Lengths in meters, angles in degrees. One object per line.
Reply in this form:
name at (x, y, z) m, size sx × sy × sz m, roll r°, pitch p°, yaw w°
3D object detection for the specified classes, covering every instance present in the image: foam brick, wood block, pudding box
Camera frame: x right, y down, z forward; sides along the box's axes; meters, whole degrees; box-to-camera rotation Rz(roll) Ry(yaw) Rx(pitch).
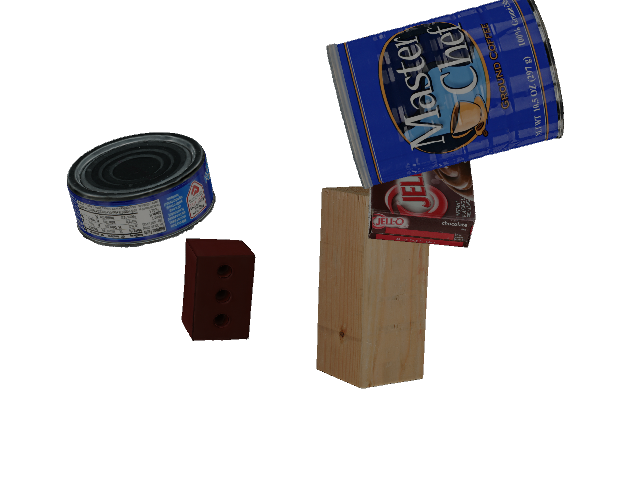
foam brick at (-0.090, 0.042, 0.930) m, size 0.053 × 0.078 × 0.051 m, roll 0°, pitch 15°, yaw -18°
wood block at (0.057, 0.047, 1.175) m, size 0.090 × 0.206 × 0.091 m, roll -4°, pitch 11°, yaw -34°
pudding box at (0.088, -0.045, 0.954) m, size 0.090 × 0.039 × 0.113 m, roll 6°, pitch 40°, yaw -2°

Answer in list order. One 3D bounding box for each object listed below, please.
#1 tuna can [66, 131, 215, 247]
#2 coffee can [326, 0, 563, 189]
tuna can at (-0.108, -0.033, 0.645) m, size 0.086 × 0.034 × 0.086 m, roll -6°, pitch 31°, yaw 4°
coffee can at (0.084, -0.102, 0.734) m, size 0.140 × 0.103 × 0.103 m, roll -14°, pitch -1°, yaw 5°
